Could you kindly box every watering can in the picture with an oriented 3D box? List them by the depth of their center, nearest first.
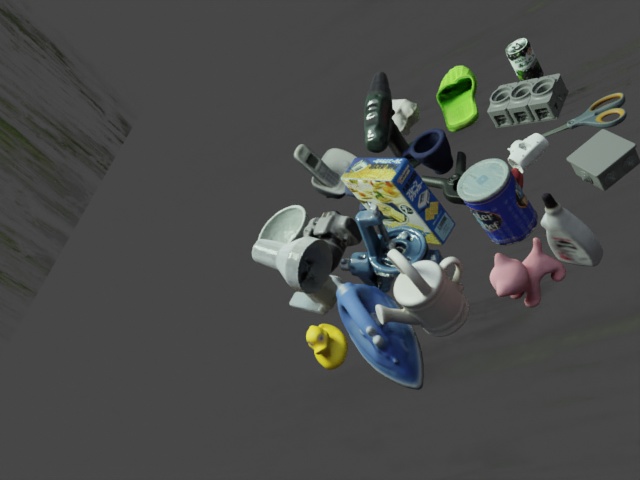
[{"bbox_3d":[0.180,0.092,1.040,0.100,0.195,0.173,16,66,53],"label":"watering can"}]

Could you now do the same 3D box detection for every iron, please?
[{"bbox_3d":[0.102,0.166,1.091,0.118,0.142,0.257,-42,33,4],"label":"iron"}]

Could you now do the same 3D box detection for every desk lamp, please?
[{"bbox_3d":[-0.043,0.075,1.280,0.202,0.214,0.118,3,56,48],"label":"desk lamp"}]

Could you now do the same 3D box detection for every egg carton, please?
[{"bbox_3d":[0.202,-0.338,1.601,0.149,0.070,0.107,14,64,53],"label":"egg carton"}]

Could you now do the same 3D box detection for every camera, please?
[{"bbox_3d":[0.013,0.005,1.400,0.142,0.101,0.137,-5,49,44],"label":"camera"}]

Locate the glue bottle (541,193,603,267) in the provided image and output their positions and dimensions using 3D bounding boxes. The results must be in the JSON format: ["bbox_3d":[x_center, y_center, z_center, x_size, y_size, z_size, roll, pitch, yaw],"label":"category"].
[{"bbox_3d":[0.401,-0.020,0.944,0.077,0.174,0.037,6,58,50],"label":"glue bottle"}]

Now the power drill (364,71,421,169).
[{"bbox_3d":[0.179,-0.282,1.436,0.075,0.209,0.229,-17,42,35],"label":"power drill"}]

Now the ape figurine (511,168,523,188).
[{"bbox_3d":[0.367,-0.124,1.169,0.077,0.092,0.076,-13,45,39],"label":"ape figurine"}]

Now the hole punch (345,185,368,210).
[{"bbox_3d":[0.129,-0.141,1.444,0.100,0.091,0.109,-12,45,39],"label":"hole punch"}]

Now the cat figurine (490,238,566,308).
[{"bbox_3d":[0.342,0.054,0.977,0.128,0.118,0.067,-47,33,-4],"label":"cat figurine"}]

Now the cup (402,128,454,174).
[{"bbox_3d":[0.262,-0.197,1.358,0.117,0.095,0.091,-20,41,33],"label":"cup"}]

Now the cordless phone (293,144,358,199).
[{"bbox_3d":[0.015,-0.214,1.560,0.093,0.186,0.148,-7,48,43],"label":"cordless phone"}]

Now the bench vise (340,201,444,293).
[{"bbox_3d":[0.116,0.025,1.158,0.207,0.220,0.121,-30,36,22],"label":"bench vise"}]

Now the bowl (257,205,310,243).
[{"bbox_3d":[-0.085,-0.009,1.545,0.167,0.075,0.167,-28,37,24],"label":"bowl"}]

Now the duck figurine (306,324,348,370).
[{"bbox_3d":[0.006,0.210,1.198,0.077,0.086,0.104,-33,35,17],"label":"duck figurine"}]
